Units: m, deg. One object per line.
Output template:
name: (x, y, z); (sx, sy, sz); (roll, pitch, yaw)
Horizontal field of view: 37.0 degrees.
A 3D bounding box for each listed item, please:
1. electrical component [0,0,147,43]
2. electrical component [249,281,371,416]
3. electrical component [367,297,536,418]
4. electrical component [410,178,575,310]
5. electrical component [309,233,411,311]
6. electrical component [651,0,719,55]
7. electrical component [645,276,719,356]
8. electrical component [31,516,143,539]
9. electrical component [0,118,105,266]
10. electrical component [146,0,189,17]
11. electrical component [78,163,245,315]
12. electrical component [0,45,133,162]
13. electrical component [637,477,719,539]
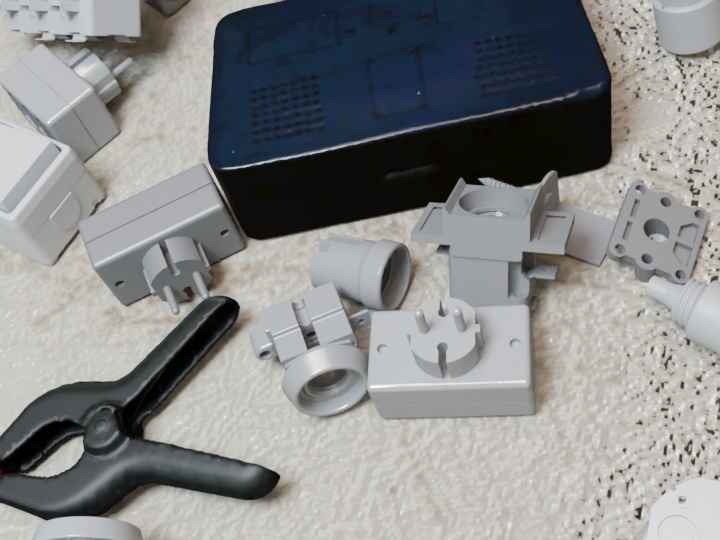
electrical component: (-0.197, -0.187, 0.729); (0.079, 0.063, 0.121); (-10, 17, -43)
electrical component: (-0.023, 0.045, 0.581); (0.066, 0.048, 0.055); (-22, 49, 0)
electrical component: (0.045, 0.039, 0.549); (0.083, 0.075, 0.047); (-3, 58, 12)
electrical component: (0.071, -0.011, 0.577); (0.081, 0.063, 0.042); (6, 27, 17)
electrical component: (0.000, 0.000, 0.606); (0.046, 0.040, 0.040); (13, 63, 27)
electrical component: (0.194, -0.165, 0.640); (0.040, 0.078, 0.040); (-14, 44, 14)
electrical component: (0.177, 0.021, 0.553); (0.061, 0.035, 0.035); (28, 69, 30)
electrical component: (-0.137, 0.157, 0.532); (0.078, 0.058, 0.057); (-7, 61, 10)
electrical component: (-0.224, -0.056, 0.681); (0.096, 0.061, 0.061); (23, 67, 25)
electrical component: (-0.154, -0.233, 0.769); (0.047, 0.065, 0.077); (-44, 60, -13)
electrical component: (-0.110, -0.007, 0.631); (0.083, 0.047, 0.075); (-26, 57, -3)
electrical component: (-0.187, -0.122, 0.721); (0.077, 0.047, 0.066); (-43, 59, -13)
electrical component: (0.160, 0.135, 0.477); (0.080, 0.051, 0.080); (-6, 58, 10)
